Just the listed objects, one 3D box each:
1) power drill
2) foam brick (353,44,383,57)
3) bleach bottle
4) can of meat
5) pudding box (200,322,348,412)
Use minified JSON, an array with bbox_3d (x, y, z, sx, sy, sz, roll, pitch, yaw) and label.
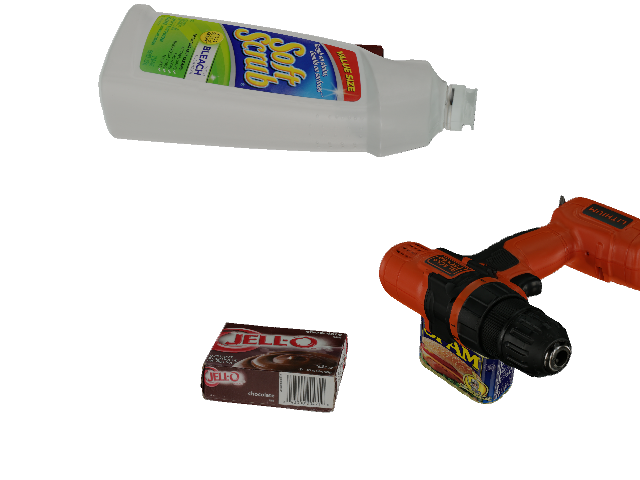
[{"bbox_3d":[0.162,0.028,0.776,0.187,0.057,0.185,-16,27,-27],"label":"power drill"},{"bbox_3d":[0.021,-0.162,1.023,0.078,0.051,0.053,3,14,1],"label":"foam brick"},{"bbox_3d":[-0.018,-0.107,0.738,0.251,0.102,0.068,6,-42,8],"label":"bleach bottle"},{"bbox_3d":[0.142,0.100,1.035,0.102,0.084,0.057,35,57,30],"label":"can of meat"},{"bbox_3d":[-0.037,0.106,0.910,0.113,0.039,0.090,6,20,6],"label":"pudding box"}]
